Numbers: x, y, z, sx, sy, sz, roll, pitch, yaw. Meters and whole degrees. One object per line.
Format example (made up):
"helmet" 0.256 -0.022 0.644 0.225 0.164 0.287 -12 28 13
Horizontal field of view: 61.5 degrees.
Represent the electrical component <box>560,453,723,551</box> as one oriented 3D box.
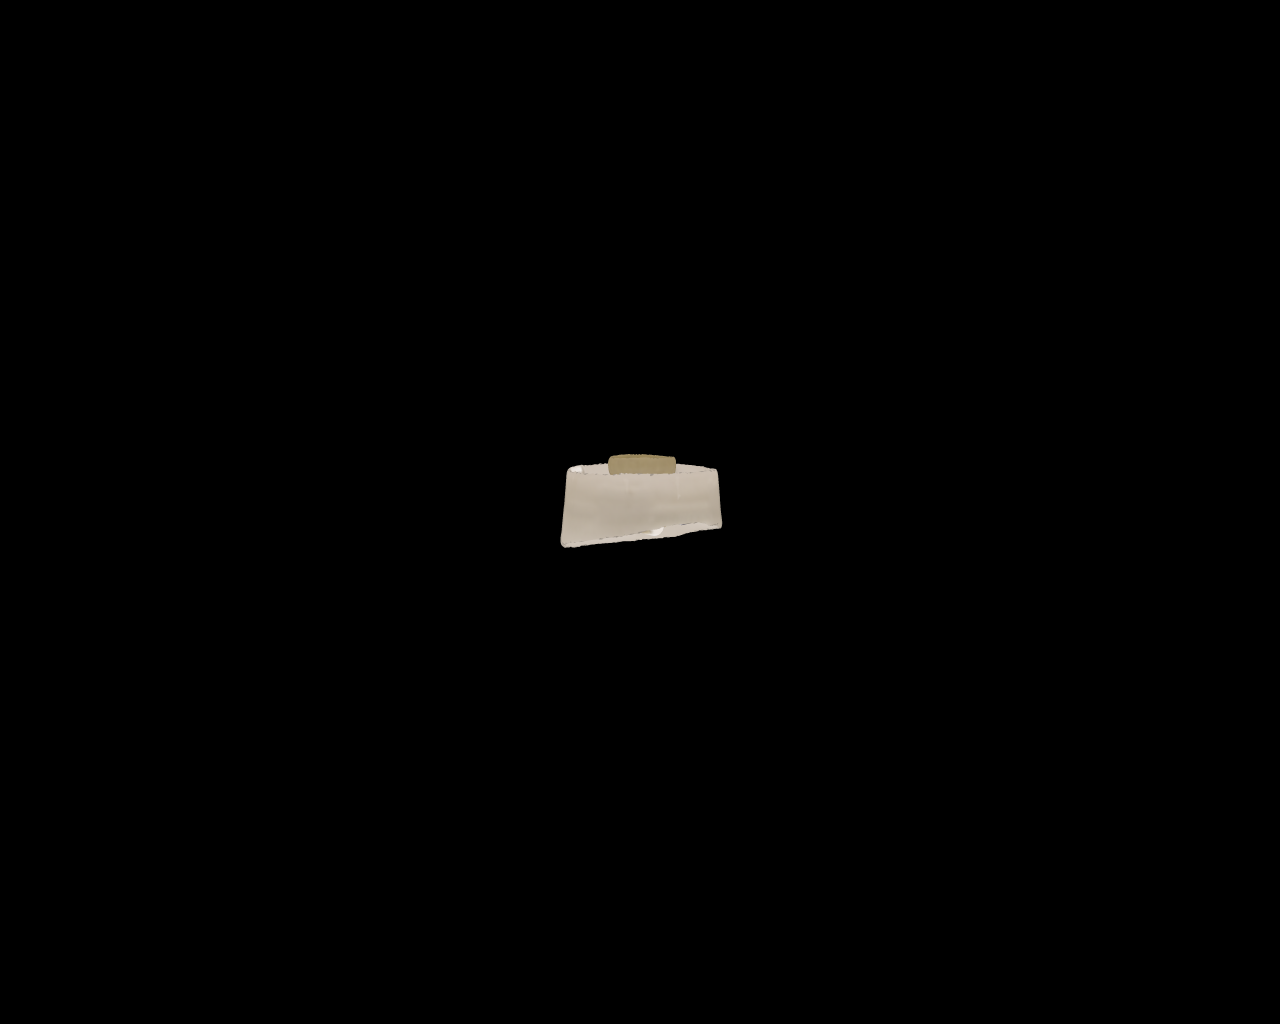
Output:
"electrical component" 0.001 -0.003 0.650 0.099 0.064 0.099 0 7 0
